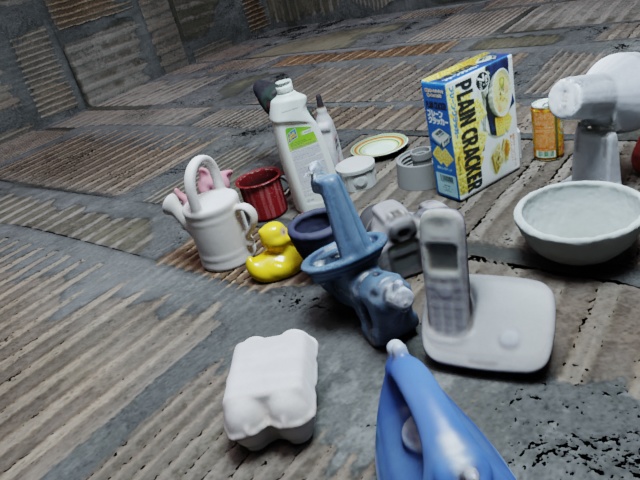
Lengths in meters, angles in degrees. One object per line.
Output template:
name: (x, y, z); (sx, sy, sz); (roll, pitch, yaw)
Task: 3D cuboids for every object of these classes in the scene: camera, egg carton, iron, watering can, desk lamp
camera: (0.122, -0.020, 0.875); (0.143, 0.101, 0.136); (-20, 28, -9)
egg carton: (-0.053, 0.166, 0.656); (0.107, 0.069, 0.150); (-12, 28, 6)
iron: (0.094, 0.167, 0.506); (0.118, 0.142, 0.257); (-18, 28, -5)
watering can: (-0.191, -0.050, 0.983); (0.172, 0.194, 0.101); (-11, 28, 7)
desk lamp: (0.414, -0.158, 0.862); (0.204, 0.214, 0.117); (-29, 31, -25)

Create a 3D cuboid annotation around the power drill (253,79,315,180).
power drill: (-0.072, -0.235, 1.246); (0.076, 0.209, 0.228); (-25, 30, -18)

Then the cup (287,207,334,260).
cup: (0.008, 0.003, 0.895); (0.091, 0.095, 0.118); (0, 32, 26)

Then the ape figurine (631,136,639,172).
ape figurine: (0.545, -0.157, 0.926); (0.076, 0.092, 0.078); (-6, 30, 17)

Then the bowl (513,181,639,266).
bowl: (0.352, -0.014, 0.778); (0.167, 0.075, 0.167); (-12, 28, 7)

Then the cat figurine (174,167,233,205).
cat figurine: (-0.234, -0.096, 1.168); (0.127, 0.118, 0.067); (-13, 28, 5)

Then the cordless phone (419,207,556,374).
cordless phone: (0.178, 0.052, 0.627); (0.147, 0.185, 0.094); (0, 32, 26)

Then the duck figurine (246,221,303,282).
duck figurine: (-0.075, 0.013, 0.927); (0.105, 0.086, 0.077); (-22, 29, -12)

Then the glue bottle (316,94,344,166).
glue bottle: (0.015, -0.228, 1.227); (0.037, 0.173, 0.078); (-9, 29, 12)

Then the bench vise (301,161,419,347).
bench vise: (0.053, 0.009, 0.729); (0.206, 0.220, 0.122); (15, 41, 44)
